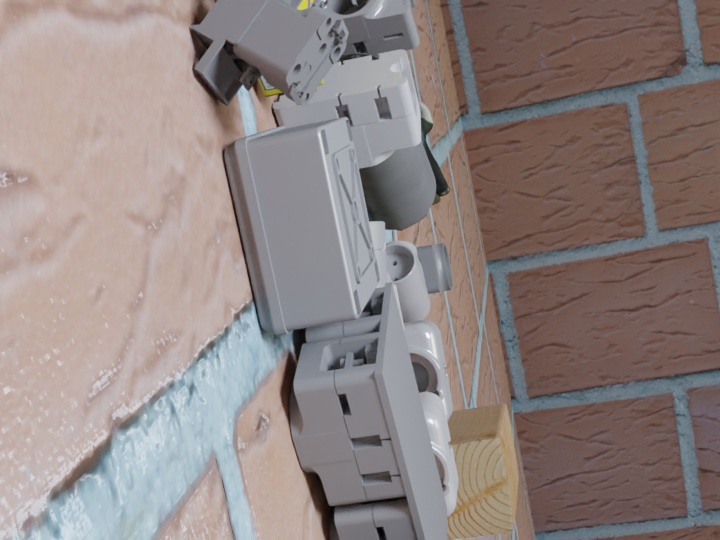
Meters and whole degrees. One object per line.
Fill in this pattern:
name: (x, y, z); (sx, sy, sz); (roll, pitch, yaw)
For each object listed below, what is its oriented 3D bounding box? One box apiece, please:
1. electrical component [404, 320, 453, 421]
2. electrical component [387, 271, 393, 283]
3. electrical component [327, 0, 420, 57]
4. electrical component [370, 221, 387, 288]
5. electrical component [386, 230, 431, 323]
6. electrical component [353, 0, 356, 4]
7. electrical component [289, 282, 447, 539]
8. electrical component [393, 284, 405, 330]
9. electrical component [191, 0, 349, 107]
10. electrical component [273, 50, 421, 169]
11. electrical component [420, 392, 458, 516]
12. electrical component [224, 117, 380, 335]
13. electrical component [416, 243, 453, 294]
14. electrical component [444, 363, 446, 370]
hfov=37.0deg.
electrical component: (0.048, 0.094, 0.949); (0.059, 0.054, 0.095); (-2, 83, -80)
electrical component: (0.000, 0.000, 0.814); (0.040, 0.040, 0.046); (-81, 154, -62)
electrical component: (-0.005, -0.198, 0.827); (0.055, 0.089, 0.050); (60, 23, -64)
electrical component: (-0.008, -0.007, 0.730); (0.055, 0.055, 0.047); (-2, 86, -80)
electrical component: (0.036, 0.000, 1.000); (0.077, 0.044, 0.079); (67, 16, -54)
electrical component: (-0.002, -0.227, 0.982); (0.080, 0.051, 0.080); (-10, 90, -80)
electrical component: (0.008, 0.118, 0.679); (0.105, 0.060, 0.186); (-81, 159, -62)
electrical component: (0.005, 0.057, 0.761); (0.083, 0.047, 0.075); (-49, 129, -77)
electrical component: (-0.045, -0.121, 0.562); (0.081, 0.064, 0.042); (-56, 160, -6)
electrical component: (-0.007, -0.105, 0.726); (0.050, 0.089, 0.055); (-87, 164, -51)
electrical component: (0.048, 0.157, 0.889); (0.059, 0.054, 0.095); (-61, 141, -74)
electrical component: (-0.029, -0.029, 0.622); (0.108, 0.056, 0.108); (-55, 134, -76)
electrical component: (0.066, 0.001, 1.138); (0.089, 0.056, 0.050); (-8, 88, -80)
electrical component: (0.057, 0.111, 1.017); (0.048, 0.048, 0.062); (66, 24, -55)
